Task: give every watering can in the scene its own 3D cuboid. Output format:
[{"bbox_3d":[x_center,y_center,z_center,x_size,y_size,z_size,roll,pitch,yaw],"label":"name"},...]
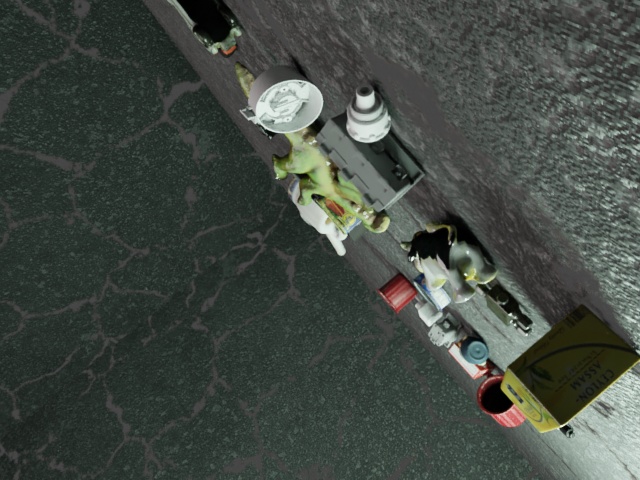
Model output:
[{"bbox_3d":[0.005,-0.078,1.546,0.227,0.105,0.341,49,168,20],"label":"watering can"}]

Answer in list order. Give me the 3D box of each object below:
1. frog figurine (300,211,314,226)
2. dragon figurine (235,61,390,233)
[{"bbox_3d":[-0.037,-0.126,1.702,0.160,0.121,0.138,38,-166,13],"label":"frog figurine"},{"bbox_3d":[0.017,-0.141,0.914,0.245,0.123,0.403,24,162,43],"label":"dragon figurine"}]
